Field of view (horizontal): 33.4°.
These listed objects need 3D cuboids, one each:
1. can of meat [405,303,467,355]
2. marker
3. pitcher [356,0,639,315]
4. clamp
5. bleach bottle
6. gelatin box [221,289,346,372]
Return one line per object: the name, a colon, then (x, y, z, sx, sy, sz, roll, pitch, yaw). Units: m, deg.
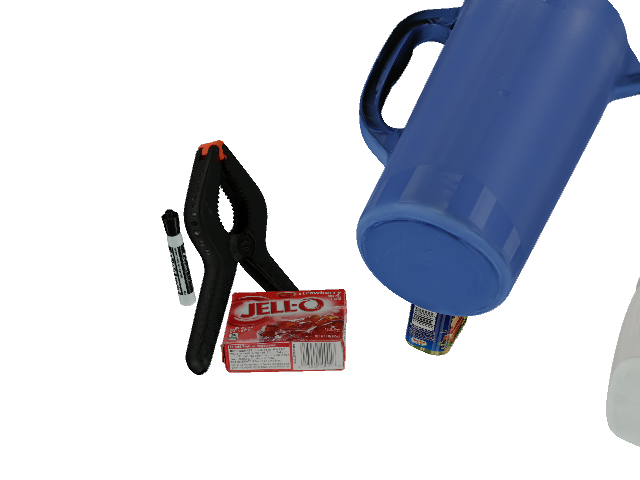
can of meat: (0.136, 0.067, 1.190, 0.057, 0.084, 0.102, 18, 31, 18)
marker: (-0.160, 0.019, 1.206, 0.020, 0.121, 0.020, -6, 30, 3)
pitcher: (0.110, -0.072, 0.750, 0.145, 0.242, 0.149, 46, -35, -22)
clamp: (-0.074, 0.010, 1.014, 0.036, 0.210, 0.164, -8, 0, 42)
bleach bottle: (0.267, 0.066, 0.754, 0.103, 0.068, 0.250, 11, 22, 20)
gelatin box: (-0.026, 0.066, 0.795, 0.089, 0.030, 0.073, -1, 27, 4)
